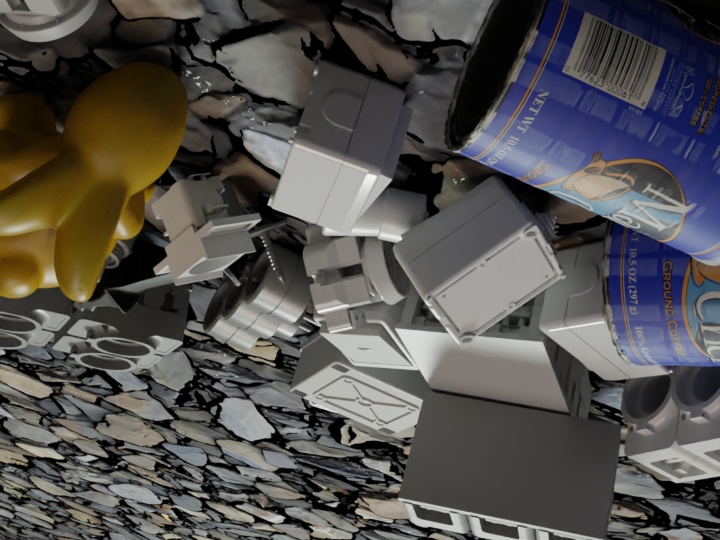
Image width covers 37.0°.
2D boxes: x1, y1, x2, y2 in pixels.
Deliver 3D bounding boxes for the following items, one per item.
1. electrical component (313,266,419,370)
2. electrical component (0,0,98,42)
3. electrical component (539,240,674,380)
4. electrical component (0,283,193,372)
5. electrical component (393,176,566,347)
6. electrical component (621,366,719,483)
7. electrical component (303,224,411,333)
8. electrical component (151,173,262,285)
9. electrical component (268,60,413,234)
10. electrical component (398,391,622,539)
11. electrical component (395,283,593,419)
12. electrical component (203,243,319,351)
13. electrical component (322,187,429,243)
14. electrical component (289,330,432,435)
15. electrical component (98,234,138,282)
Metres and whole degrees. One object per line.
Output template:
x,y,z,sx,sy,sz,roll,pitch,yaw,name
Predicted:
0.014,0.040,0.822,0.062,0.061,0.096,1,149,28,electrical component
-0.172,-0.158,0.562,0.078,0.058,0.057,7,149,17,electrical component
0.169,0.031,0.715,0.096,0.061,0.061,36,147,-32,electrical component
-0.253,0.035,0.923,0.186,0.060,0.105,15,156,-24,electrical component
0.078,-0.011,0.671,0.096,0.061,0.061,-35,137,4,electrical component
0.255,0.084,0.735,0.062,0.089,0.150,28,151,-21,electrical component
0.000,0.000,0.748,0.057,0.078,0.058,-14,177,21,electrical component
-0.112,-0.029,0.749,0.042,0.063,0.081,-13,166,-45,electrical component
-0.013,-0.066,0.636,0.061,0.061,0.096,20,153,-5,electrical component
0.115,0.156,0.813,0.150,0.089,0.061,8,151,16,electrical component
0.109,0.067,0.818,0.105,0.060,0.186,4,150,24,electrical component
-0.066,0.031,0.859,0.074,0.052,0.138,27,151,-19,electrical component
0.012,-0.038,0.700,0.065,0.044,0.044,12,153,-1,electrical component
0.011,0.089,0.919,0.109,0.056,0.109,25,152,-16,electrical component
-0.198,-0.020,0.827,0.043,0.062,0.043,13,152,7,electrical component
